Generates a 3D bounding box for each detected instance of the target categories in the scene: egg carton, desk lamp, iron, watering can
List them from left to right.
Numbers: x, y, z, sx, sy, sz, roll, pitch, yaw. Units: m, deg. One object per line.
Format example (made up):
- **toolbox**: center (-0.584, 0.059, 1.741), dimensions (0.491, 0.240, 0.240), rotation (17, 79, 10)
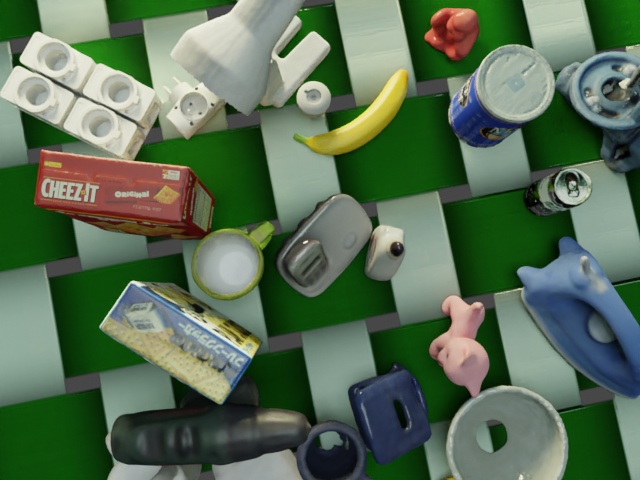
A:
- **watering can**: center (-0.204, 0.311, 0.709), dimensions (0.173, 0.194, 0.101), rotation (29, 84, 0)
- **desk lamp**: center (-0.083, -0.252, 0.751), dimensions (0.118, 0.213, 0.203), rotation (40, 84, 1)
- **egg carton**: center (-0.074, 0.329, 0.777), dimensions (0.107, 0.069, 0.150), rotation (-36, 88, -5)
- **iron**: center (0.394, 0.121, 0.785), dimensions (0.119, 0.141, 0.258), rotation (-35, 88, -5)

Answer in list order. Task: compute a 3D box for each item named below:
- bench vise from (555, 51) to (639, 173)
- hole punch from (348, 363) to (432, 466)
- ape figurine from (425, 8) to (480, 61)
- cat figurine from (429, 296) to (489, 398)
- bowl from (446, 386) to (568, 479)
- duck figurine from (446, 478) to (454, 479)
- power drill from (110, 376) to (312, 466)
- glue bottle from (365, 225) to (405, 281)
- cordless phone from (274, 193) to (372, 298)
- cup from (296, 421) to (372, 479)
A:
- **bench vise**: center (0.441, -0.188, 0.773), dimensions (0.207, 0.219, 0.121), rotation (33, 84, 0)
- **hole punch**: center (0.098, 0.236, 0.784), dimensions (0.101, 0.091, 0.109), rotation (-19, 87, -4)
- **ape figurine**: center (0.201, -0.307, 0.833), dimensions (0.076, 0.092, 0.078), rotation (-13, 86, -4)
- **cat figurine**: center (0.199, 0.144, 0.784), dimensions (0.067, 0.117, 0.128), rotation (16, 85, -1)
- **bowl**: center (0.249, 0.282, 0.797), dimensions (0.167, 0.074, 0.167), rotation (0, 85, -3)
- **duck figurine**: center (0.192, 0.386, 0.780), dimensions (0.077, 0.086, 0.105), rotation (-2, 85, -3)
- **power drill**: center (-0.127, 0.224, 0.713), dimensions (0.229, 0.208, 0.076), rotation (-7, 86, -4)
- **glue bottle**: center (0.091, 0.014, 0.760), dimensions (0.037, 0.173, 0.078), rotation (9, 85, -2)
- **cordless phone**: center (0.007, 0.003, 0.750), dimensions (0.094, 0.185, 0.148), rotation (39, 84, 1)
- **cup**: center (0.024, 0.290, 0.773), dimensions (0.118, 0.095, 0.092), rotation (36, 84, 0)
